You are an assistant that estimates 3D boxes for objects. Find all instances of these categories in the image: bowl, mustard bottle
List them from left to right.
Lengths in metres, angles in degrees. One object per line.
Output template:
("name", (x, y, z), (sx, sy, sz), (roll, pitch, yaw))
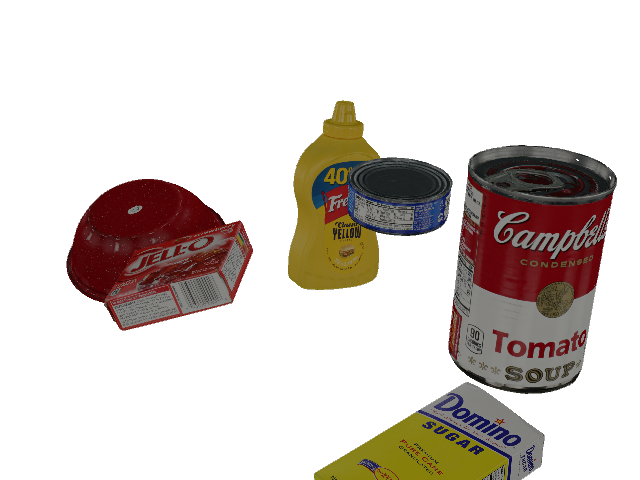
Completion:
("bowl", (-0.174, -0.011, 1.034), (0.162, 0.055, 0.162), (-6, 40, 5))
("mustard bottle", (0.019, -0.048, 1.097), (0.096, 0.192, 0.058), (-5, 20, -25))

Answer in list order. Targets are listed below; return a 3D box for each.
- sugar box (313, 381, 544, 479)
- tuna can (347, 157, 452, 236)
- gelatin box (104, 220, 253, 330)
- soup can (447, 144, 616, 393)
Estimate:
("sugar box", (0.091, 0.189, 0.882), (0.176, 0.048, 0.093), (-28, 42, -28))
("tuna can", (0.065, -0.037, 0.884), (0.086, 0.034, 0.086), (2, 27, -1))
("gelatin box", (-0.098, 0.024, 0.743), (0.089, 0.030, 0.073), (-15, 24, 17))
("soup can", (0.099, 0.013, 0.513), (0.068, 0.102, 0.068), (3, 24, -1))
